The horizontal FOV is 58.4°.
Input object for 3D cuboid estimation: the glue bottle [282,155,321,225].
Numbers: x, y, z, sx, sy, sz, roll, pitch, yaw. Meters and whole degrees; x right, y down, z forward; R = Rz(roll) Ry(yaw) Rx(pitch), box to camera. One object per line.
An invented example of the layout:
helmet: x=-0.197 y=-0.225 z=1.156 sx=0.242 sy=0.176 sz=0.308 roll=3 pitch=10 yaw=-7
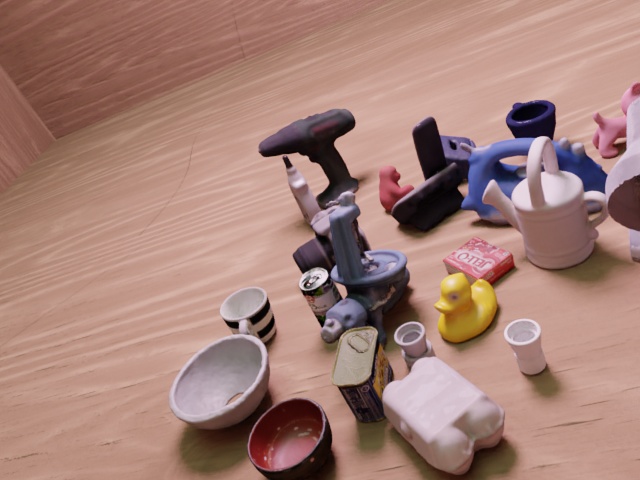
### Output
glue bottle: x=-0.040 y=-0.107 z=1.222 sx=0.037 sy=0.173 sz=0.078 roll=-31 pitch=31 yaw=-7

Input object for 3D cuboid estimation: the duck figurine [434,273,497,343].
duck figurine: x=0.205 y=0.085 z=0.828 sx=0.105 sy=0.086 sz=0.077 roll=-39 pitch=32 yaw=-20

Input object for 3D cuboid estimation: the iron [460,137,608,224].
iron: x=0.361 y=-0.116 z=0.960 sx=0.257 sy=0.142 sz=0.119 roll=-3 pitch=38 yaw=35

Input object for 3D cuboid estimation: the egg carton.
egg carton: x=0.145 y=0.210 z=0.699 sx=0.107 sy=0.069 sz=0.149 roll=-36 pitch=31 yaw=-15

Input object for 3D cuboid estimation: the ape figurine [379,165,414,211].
ape figurine: x=0.149 y=-0.111 z=1.164 sx=0.076 sy=0.092 sz=0.077 roll=-30 pitch=31 yaw=-5

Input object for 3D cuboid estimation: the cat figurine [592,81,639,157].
cat figurine: x=0.543 y=-0.224 z=1.009 sx=0.127 sy=0.118 sz=0.067 roll=-19 pitch=31 yaw=12

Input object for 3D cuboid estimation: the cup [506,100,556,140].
cup: x=0.412 y=-0.216 z=1.120 sx=0.091 sy=0.095 sz=0.117 roll=-24 pitch=30 yaw=4

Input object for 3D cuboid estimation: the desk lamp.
desk lamp: x=0.445 y=-0.069 z=0.752 sx=0.117 sy=0.214 sz=0.203 roll=-7 pitch=36 yaw=30

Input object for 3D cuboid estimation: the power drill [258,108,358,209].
power drill: x=-0.004 y=-0.180 z=1.272 sx=0.230 sy=0.209 sz=0.075 roll=-37 pitch=32 yaw=-17

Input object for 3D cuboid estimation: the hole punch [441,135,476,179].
hole punch: x=0.269 y=-0.177 z=1.173 sx=0.101 sy=0.091 sz=0.108 roll=-16 pitch=32 yaw=17

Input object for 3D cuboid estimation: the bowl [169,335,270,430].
bowl: x=-0.142 y=0.230 z=0.884 sx=0.167 sy=0.075 sz=0.167 roll=-19 pitch=31 yaw=13

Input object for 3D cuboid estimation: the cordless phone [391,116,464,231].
cordless phone: x=0.184 y=-0.125 z=1.067 sx=0.148 sy=0.185 sz=0.093 roll=-37 pitch=32 yaw=-16

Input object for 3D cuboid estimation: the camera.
camera: x=0.010 y=0.004 z=1.087 sx=0.137 sy=0.101 sz=0.142 roll=-30 pitch=31 yaw=-6

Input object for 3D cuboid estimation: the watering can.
watering can: x=0.328 y=-0.059 z=0.846 sx=0.172 sy=0.194 sz=0.101 roll=-13 pitch=33 yaw=23

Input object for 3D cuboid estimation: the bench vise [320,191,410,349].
bench vise: x=0.062 y=0.051 z=0.857 sx=0.121 sy=0.220 sz=0.207 roll=-12 pitch=33 yaw=23
